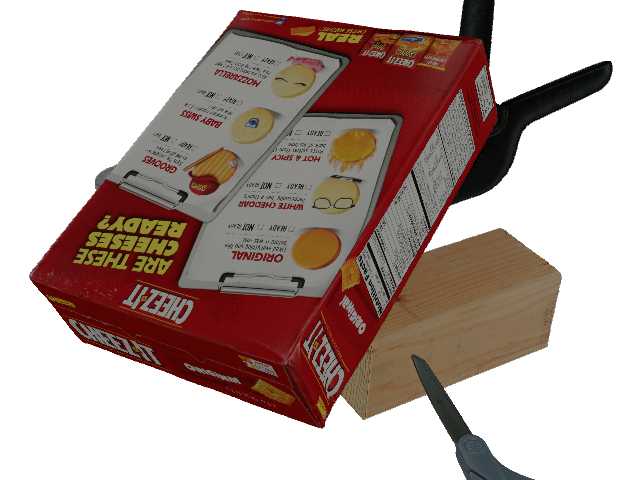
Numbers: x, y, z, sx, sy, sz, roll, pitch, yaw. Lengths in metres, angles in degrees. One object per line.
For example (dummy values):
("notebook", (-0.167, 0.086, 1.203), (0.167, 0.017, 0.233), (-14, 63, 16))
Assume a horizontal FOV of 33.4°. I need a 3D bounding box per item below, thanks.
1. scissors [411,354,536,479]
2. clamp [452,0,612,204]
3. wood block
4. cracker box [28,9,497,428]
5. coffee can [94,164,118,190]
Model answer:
("scissors", (0.111, 0.132, 0.636), (0.096, 0.016, 0.201), (2, 32, -3))
("clamp", (0.120, -0.086, 0.730), (0.120, 0.171, 0.039), (27, 4, -5))
("wood block", (0.104, 0.070, 0.961), (0.205, 0.090, 0.091), (-16, 38, -27))
("cracker box", (-0.023, -0.023, 0.572), (0.164, 0.213, 0.072), (14, -32, 31))
("coffee can", (-0.130, 0.012, 0.891), (0.103, 0.140, 0.103), (-1, 22, 0))
